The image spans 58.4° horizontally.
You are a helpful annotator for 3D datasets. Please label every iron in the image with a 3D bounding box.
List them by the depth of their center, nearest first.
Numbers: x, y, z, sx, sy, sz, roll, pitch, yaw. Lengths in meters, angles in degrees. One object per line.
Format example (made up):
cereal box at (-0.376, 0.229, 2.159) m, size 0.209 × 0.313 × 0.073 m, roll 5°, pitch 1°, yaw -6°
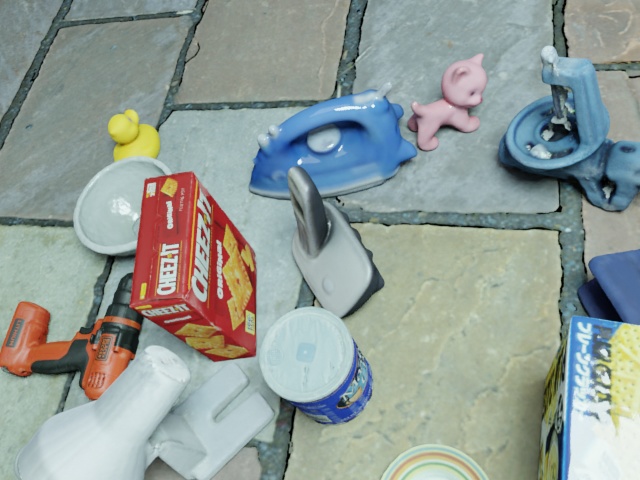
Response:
iron at (-0.001, -0.141, 0.812) m, size 0.258 × 0.142 × 0.118 m, roll -16°, pitch 60°, yaw 6°

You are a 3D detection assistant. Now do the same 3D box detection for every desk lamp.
desk lamp at (-0.183, 0.206, 0.635) m, size 0.203 × 0.214 × 0.117 m, roll -43°, pitch 60°, yaw -9°

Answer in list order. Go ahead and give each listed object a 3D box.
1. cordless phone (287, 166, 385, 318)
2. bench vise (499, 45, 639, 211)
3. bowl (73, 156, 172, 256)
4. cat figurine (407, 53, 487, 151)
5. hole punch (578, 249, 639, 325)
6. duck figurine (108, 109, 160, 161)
cordless phone at (0.007, 0.003, 0.709) m, size 0.094 × 0.185 × 0.147 m, roll -33°, pitch 59°, yaw -4°
bench vise at (0.321, -0.140, 0.679) m, size 0.207 × 0.220 × 0.121 m, roll 7°, pitch 65°, yaw 18°
bowl at (-0.281, -0.040, 0.873) m, size 0.167 × 0.075 × 0.167 m, roll -6°, pitch 61°, yaw 12°
cat figurine at (0.184, -0.203, 0.809) m, size 0.128 × 0.118 × 0.067 m, roll -26°, pitch 59°, yaw 0°
hole punch at (0.357, 0.061, 0.638) m, size 0.101 × 0.091 × 0.108 m, roll -22°, pitch 59°, yaw 3°
duck figurine at (-0.316, -0.165, 0.941) m, size 0.077 × 0.086 × 0.104 m, roll 5°, pitch 64°, yaw 18°
